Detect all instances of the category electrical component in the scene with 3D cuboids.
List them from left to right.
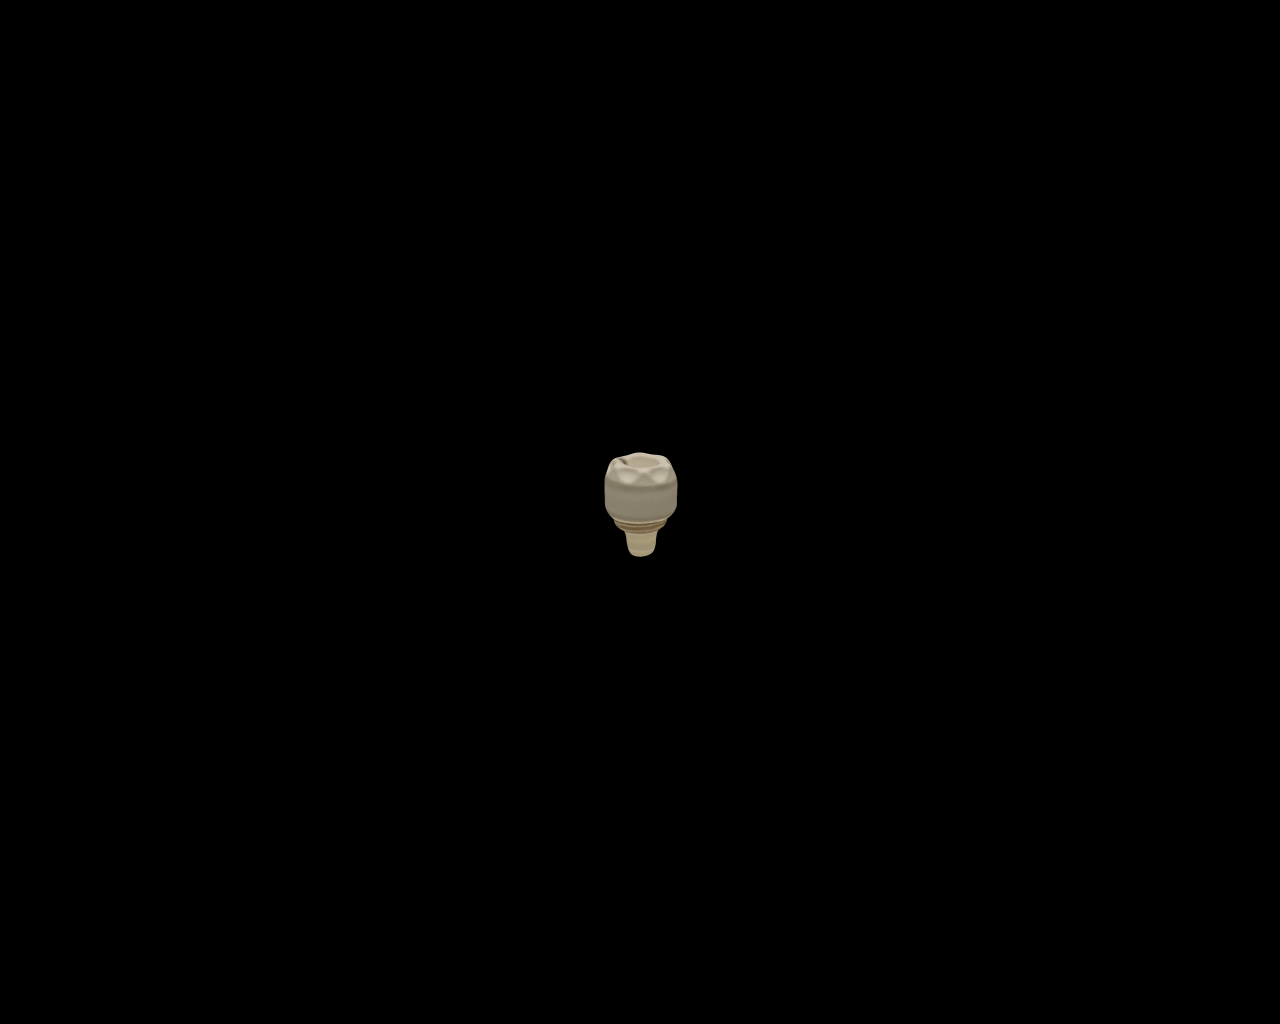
[{"bbox_3d":[0.001,-0.003,0.650,0.043,0.062,0.043,0,20,0],"label":"electrical component"}]
